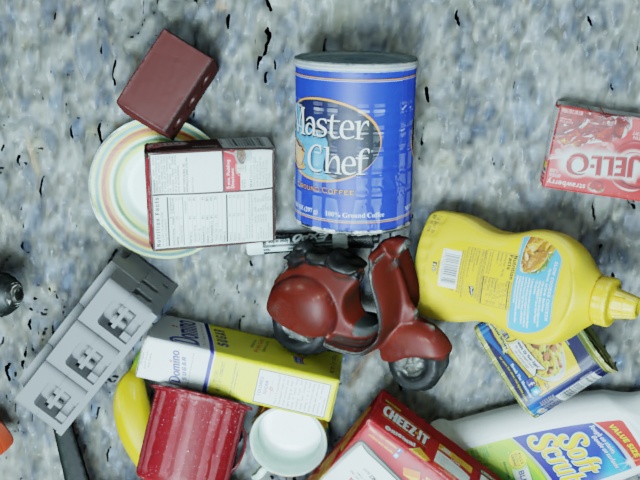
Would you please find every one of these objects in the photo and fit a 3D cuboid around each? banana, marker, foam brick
[{"bbox_3d":[-0.137,0.198,0.994,0.069,0.037,0.198,-32,88,-17],"label":"banana"},{"bbox_3d":[-0.006,0.001,0.970,0.121,0.020,0.020,-3,105,6],"label":"marker"},{"bbox_3d":[-0.130,-0.132,0.916,0.051,0.053,0.078,33,88,0],"label":"foam brick"}]

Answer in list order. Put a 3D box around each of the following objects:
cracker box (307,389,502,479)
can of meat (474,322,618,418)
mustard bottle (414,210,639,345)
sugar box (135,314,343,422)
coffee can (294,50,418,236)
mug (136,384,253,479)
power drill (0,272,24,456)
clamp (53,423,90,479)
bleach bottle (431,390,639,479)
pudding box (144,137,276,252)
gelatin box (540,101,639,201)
[{"bbox_3d":[0.056,0.264,0.951,0.164,0.072,0.214,36,114,2],"label":"cracker box"},{"bbox_3d":[0.197,0.094,0.942,0.084,0.057,0.102,-36,65,16],"label":"can of meat"},{"bbox_3d":[0.174,0.037,0.898,0.192,0.058,0.096,13,94,33],"label":"mustard bottle"},{"bbox_3d":[-0.070,0.113,0.968,0.176,0.093,0.048,15,99,0],"label":"sugar box"},{"bbox_3d":[0.029,-0.084,0.900,0.103,0.102,0.140,2,106,5],"label":"coffee can"},{"bbox_3d":[-0.107,0.181,0.949,0.093,0.117,0.081,5,75,34],"label":"mug"},{"bbox_3d":[-0.341,0.113,0.994,0.185,0.057,0.188,1,105,26],"label":"power drill"},{"bbox_3d":[-0.195,0.264,1.007,0.164,0.036,0.210,11,72,-1],"label":"clamp"},{"bbox_3d":[0.235,0.179,0.976,0.251,0.068,0.102,-19,101,7],"label":"bleach bottle"},{"bbox_3d":[-0.095,-0.040,0.930,0.113,0.039,0.090,-4,110,-12],"label":"pudding box"},{"bbox_3d":[0.241,-0.076,0.920,0.089,0.030,0.073,10,106,3],"label":"gelatin box"}]
